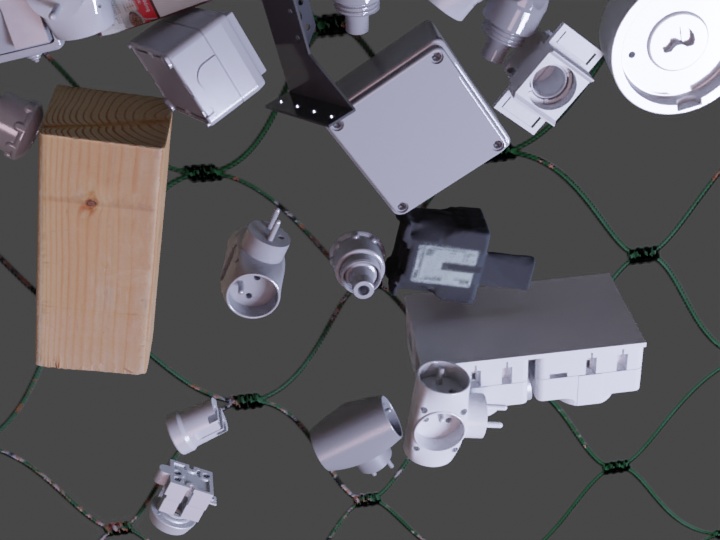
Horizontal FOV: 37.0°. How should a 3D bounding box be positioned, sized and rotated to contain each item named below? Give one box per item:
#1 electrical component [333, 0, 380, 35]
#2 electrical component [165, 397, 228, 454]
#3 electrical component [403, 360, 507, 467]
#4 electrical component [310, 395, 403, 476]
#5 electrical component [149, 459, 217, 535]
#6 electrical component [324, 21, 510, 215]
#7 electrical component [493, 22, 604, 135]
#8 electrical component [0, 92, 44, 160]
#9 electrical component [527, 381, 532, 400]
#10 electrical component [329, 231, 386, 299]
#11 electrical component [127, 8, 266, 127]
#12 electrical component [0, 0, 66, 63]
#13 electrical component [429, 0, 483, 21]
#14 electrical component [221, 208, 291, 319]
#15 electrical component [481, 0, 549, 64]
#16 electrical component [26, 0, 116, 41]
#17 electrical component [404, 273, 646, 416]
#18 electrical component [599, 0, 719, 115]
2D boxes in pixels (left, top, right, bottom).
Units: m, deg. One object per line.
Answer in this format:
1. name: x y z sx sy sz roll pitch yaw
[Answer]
1. electrical component: -0.003 -0.203 0.784 0.048 0.048 0.062 -4 130 -4
2. electrical component: -0.150 0.143 0.992 0.046 0.040 0.040 -25 122 2
3. electrical component: 0.079 0.117 0.870 0.079 0.044 0.077 3 123 -8
4. electrical component: 0.005 0.166 1.020 0.077 0.044 0.079 -27 122 10
5. electrical component: -0.173 0.220 1.036 0.066 0.048 0.055 22 110 -19
6. electrical component: 0.042 -0.117 0.836 0.109 0.056 0.108 -32 120 14
7. electrical component: 0.140 -0.150 0.821 0.042 0.063 0.081 30 115 -24
8. electrical component: -0.273 -0.115 0.809 0.062 0.048 0.048 26 116 -13
9. electrical component: 0.127 0.110 1.002 0.065 0.044 0.044 -12 123 -4
10. electrical component: 0.000 0.000 0.903 0.048 0.062 0.048 -3 123 -5
11. electrical component: -0.119 -0.153 0.781 0.061 0.096 0.061 -40 122 -14
12. electrical component: -0.246 -0.187 0.755 0.062 0.061 0.096 -13 123 2
13. electrical component: 0.080 -0.216 0.763 0.044 0.079 0.077 35 113 -11
14. electrical component: -0.081 -0.014 0.876 0.043 0.077 0.079 18 119 -17
15. electrical component: 0.112 -0.186 0.807 0.043 0.043 0.062 16 121 -16
16. electrical component: -0.196 -0.188 0.703 0.043 0.079 0.077 -10 123 6
17. electrical component: 0.139 0.066 0.935 0.186 0.105 0.060 -6 123 -3
18. electrical component: 0.234 -0.179 0.815 0.108 0.060 0.108 -3 123 -5
